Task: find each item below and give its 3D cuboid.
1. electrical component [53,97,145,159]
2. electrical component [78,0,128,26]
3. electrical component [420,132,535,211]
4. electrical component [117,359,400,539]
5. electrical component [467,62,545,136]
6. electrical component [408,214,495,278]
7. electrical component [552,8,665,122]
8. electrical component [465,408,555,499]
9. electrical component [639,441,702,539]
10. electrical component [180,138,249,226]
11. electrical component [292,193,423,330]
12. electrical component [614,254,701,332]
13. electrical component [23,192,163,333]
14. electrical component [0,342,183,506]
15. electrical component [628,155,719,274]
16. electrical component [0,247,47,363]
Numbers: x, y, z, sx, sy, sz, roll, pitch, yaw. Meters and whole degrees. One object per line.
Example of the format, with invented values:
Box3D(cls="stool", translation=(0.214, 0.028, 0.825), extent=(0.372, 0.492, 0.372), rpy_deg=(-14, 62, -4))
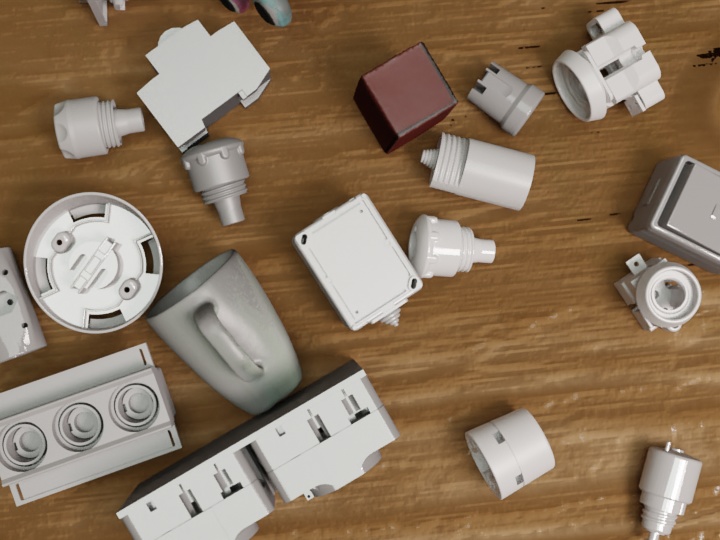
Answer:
Box3D(cls="electrical component", translation=(-0.190, -0.106, 0.786), extent=(0.062, 0.043, 0.043), rpy_deg=(-9, 90, -5))
Box3D(cls="electrical component", translation=(-0.173, -0.224, 0.750), extent=(0.063, 0.121, 0.078), rpy_deg=(-1, 89, -7))
Box3D(cls="electrical component", translation=(0.085, -0.075, 0.804), extent=(0.081, 0.043, 0.043), rpy_deg=(14, 88, -3))
Box3D(cls="electrical component", translation=(-0.067, 0.139, 0.759), extent=(0.186, 0.105, 0.060), rpy_deg=(-30, 91, -4))
Box3D(cls="electrical component", translation=(0.109, -0.130, 0.809), extent=(0.046, 0.040, 0.040), rpy_deg=(36, 87, 3))
Box3D(cls="electrical component", translation=(0.069, -0.016, 0.802), extent=(0.062, 0.048, 0.048), rpy_deg=(4, 89, -11))
Box3D(cls="electrical component", translation=(0.182, -0.147, 0.805), extent=(0.057, 0.058, 0.078), rpy_deg=(-30, 91, -7))
Box3D(cls="electrical component", translation=(0.112, 0.134, 0.797), extent=(0.047, 0.055, 0.055), rpy_deg=(-26, 91, -8))
Box3D(cls="electrical component", translation=(0.230, 0.169, 0.811), extent=(0.040, 0.040, 0.078), rpy_deg=(16, 88, -3))
Box3D(cls="electrical component", translation=(-0.102, -0.064, 0.792), extent=(0.048, 0.048, 0.062), rpy_deg=(-17, 97, -4))
Box3D(cls="electrical component", translation=(0.000, 0.000, 0.788), extent=(0.062, 0.061, 0.096), rpy_deg=(-33, 93, -5))
Box3D(cls="electrical component", translation=(0.225, 0.018, 0.805), extent=(0.048, 0.055, 0.066), rpy_deg=(-34, 91, -4))
Box3D(cls="electrical component", translation=(-0.189, -0.004, 0.774), extent=(0.099, 0.064, 0.099), rpy_deg=(0, 89, -4))
Box3D(cls="electrical component", translation=(-0.197, 0.109, 0.772), extent=(0.121, 0.063, 0.078), rpy_deg=(-19, 90, -4))
Box3D(cls="electrical component", translation=(0.262, -0.038, 0.806), extent=(0.096, 0.061, 0.061), rpy_deg=(26, 87, -3))
Box3D(cls="electrical component", translation=(-0.278, 0.033, 0.777), extent=(0.079, 0.043, 0.077), rpy_deg=(-20, 90, -4))
